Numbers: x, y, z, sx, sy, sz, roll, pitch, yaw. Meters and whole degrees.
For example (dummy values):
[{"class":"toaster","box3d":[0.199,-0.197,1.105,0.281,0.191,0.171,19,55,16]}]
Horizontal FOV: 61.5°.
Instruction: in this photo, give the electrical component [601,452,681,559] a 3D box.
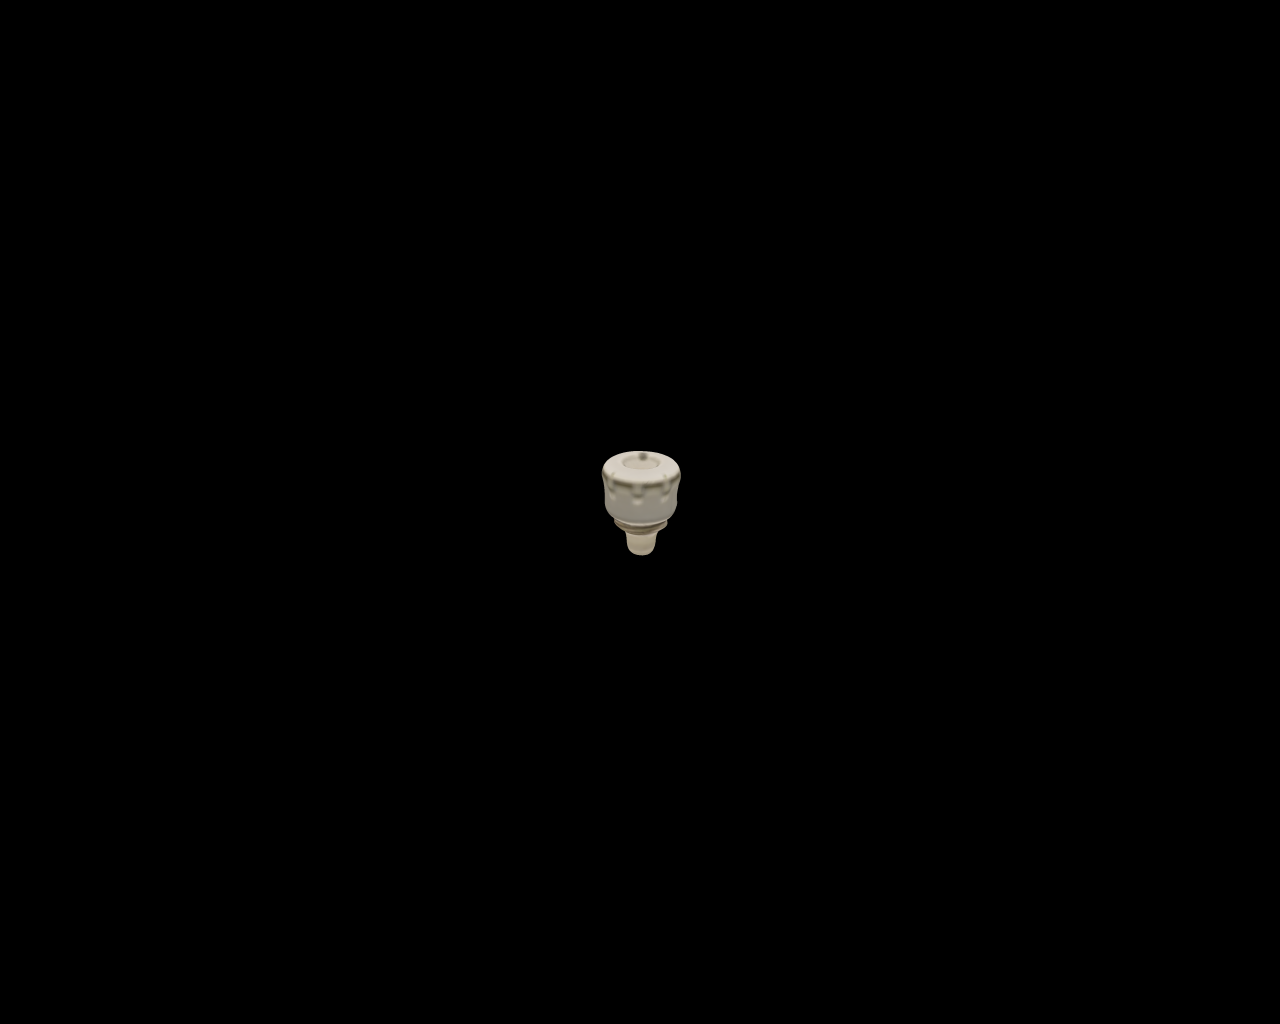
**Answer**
[{"class":"electrical component","box3d":[0.001,-0.003,0.650,0.048,0.062,0.048,0,25,0]}]
